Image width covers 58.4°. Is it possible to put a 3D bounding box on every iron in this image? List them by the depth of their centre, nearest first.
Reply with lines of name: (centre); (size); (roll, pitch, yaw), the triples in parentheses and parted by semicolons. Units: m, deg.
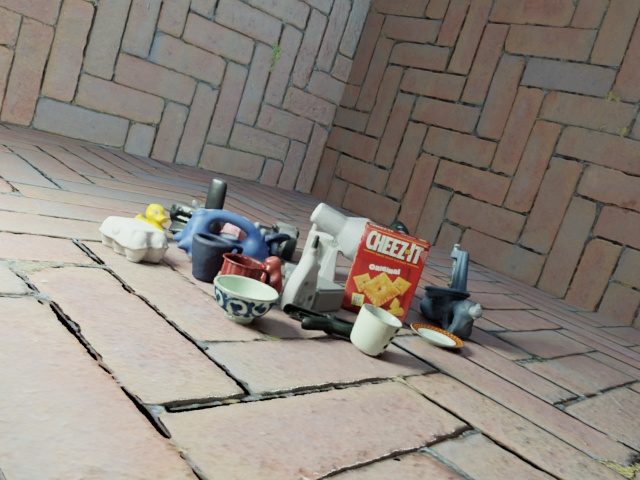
iron: (-0.217, -0.003, 1.403); (0.259, 0.141, 0.118); (14, 10, -25)

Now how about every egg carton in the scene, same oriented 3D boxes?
egg carton: (-0.408, -0.003, 1.251); (0.149, 0.069, 0.108); (24, 10, 34)

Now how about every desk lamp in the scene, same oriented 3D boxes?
desk lamp: (0.031, 0.020, 1.523); (0.203, 0.213, 0.118); (16, 9, -11)

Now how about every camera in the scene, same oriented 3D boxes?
camera: (-0.141, -0.013, 1.754); (0.137, 0.101, 0.143); (16, 9, -16)

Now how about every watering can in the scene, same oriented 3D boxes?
watering can: (0.013, 0.005, 1.646); (0.101, 0.194, 0.173); (18, 9, -1)

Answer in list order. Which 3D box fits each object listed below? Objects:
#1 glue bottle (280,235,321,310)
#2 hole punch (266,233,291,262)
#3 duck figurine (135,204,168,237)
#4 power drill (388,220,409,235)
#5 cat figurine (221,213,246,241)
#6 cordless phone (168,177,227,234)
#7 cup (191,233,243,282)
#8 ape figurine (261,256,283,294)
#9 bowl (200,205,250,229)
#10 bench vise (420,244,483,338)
glue bottle: (-0.029, 0.072, 1.213); (0.037, 0.173, 0.078); (24, 11, 36)
hole punch: (-0.151, 0.011, 1.619); (0.100, 0.091, 0.109); (22, 10, 25)
duck figurine: (-0.427, -0.050, 1.455); (0.104, 0.086, 0.078); (22, 10, 27)
power drill: (0.213, 0.050, 1.722); (0.075, 0.208, 0.229); (17, 9, -3)
cat figurine: (-0.227, -0.013, 1.522); (0.067, 0.118, 0.128); (18, 9, 2)
cordless phone: (-0.333, -0.094, 1.591); (0.147, 0.185, 0.094); (19, 9, 6)
cup: (-0.230, 0.043, 1.245); (0.118, 0.095, 0.091); (12, 10, -34)
ape figurine: (-0.113, 0.079, 1.265); (0.076, 0.092, 0.077); (15, 9, -17)
bowl: (-0.298, -0.045, 1.721); (0.167, 0.075, 0.167); (18, 9, -2)
bench vise: (0.363, 0.131, 1.484); (0.122, 0.220, 0.206); (10, 12, -42)
